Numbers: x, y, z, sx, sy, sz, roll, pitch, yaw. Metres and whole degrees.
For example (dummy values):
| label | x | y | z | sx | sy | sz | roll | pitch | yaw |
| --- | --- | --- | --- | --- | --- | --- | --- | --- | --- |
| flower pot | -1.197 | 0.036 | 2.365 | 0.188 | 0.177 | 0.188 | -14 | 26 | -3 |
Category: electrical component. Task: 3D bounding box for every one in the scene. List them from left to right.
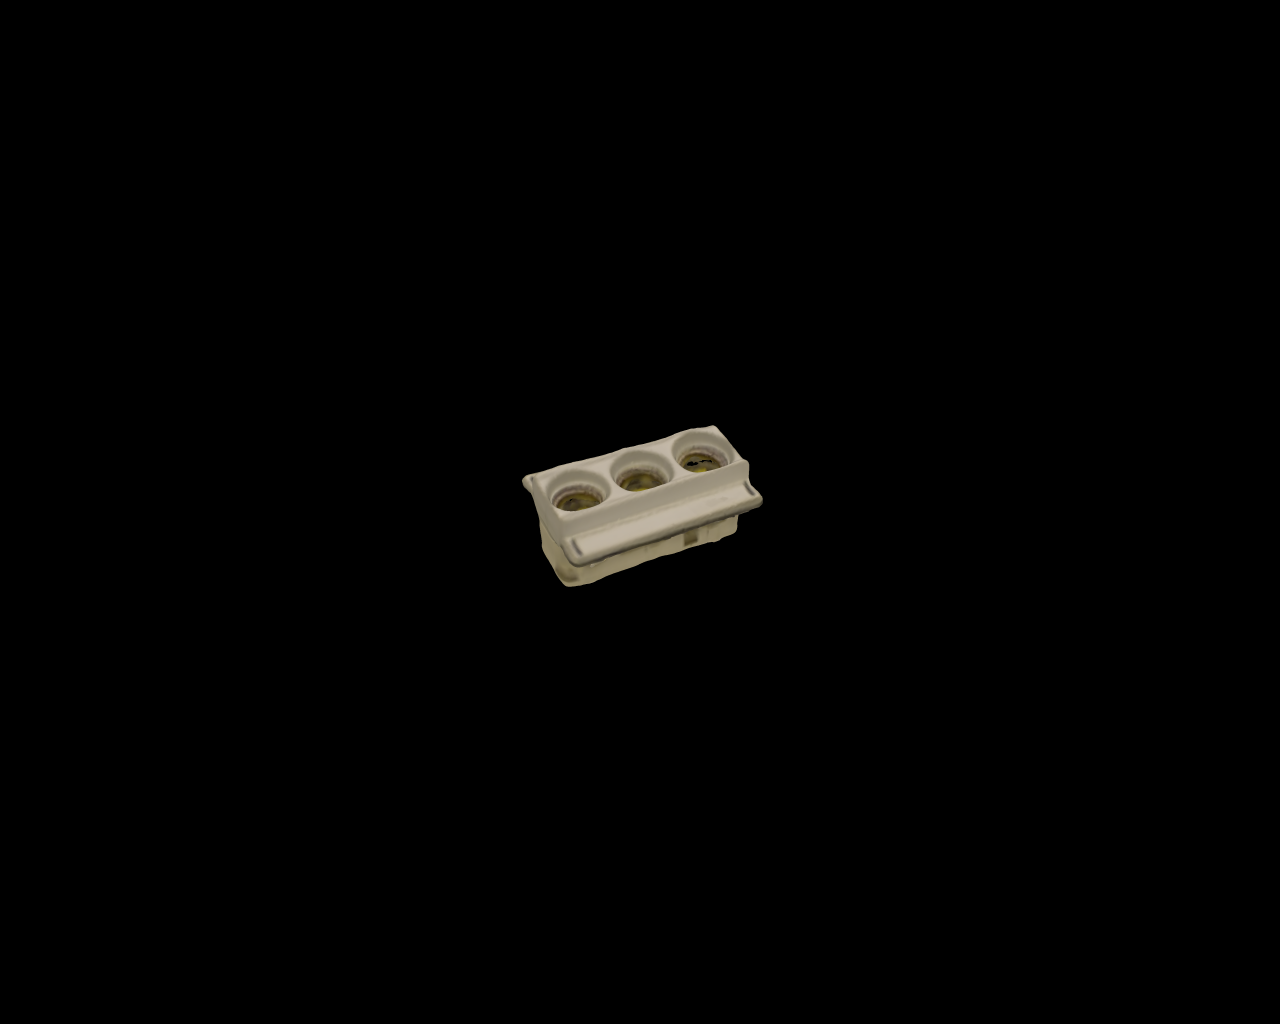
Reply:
| label | x | y | z | sx | sy | sz | roll | pitch | yaw |
| --- | --- | --- | --- | --- | --- | --- | --- | --- | --- |
| electrical component | 0.001 | -0.003 | 0.650 | 0.121 | 0.063 | 0.079 | -18 | 44 | -19 |
